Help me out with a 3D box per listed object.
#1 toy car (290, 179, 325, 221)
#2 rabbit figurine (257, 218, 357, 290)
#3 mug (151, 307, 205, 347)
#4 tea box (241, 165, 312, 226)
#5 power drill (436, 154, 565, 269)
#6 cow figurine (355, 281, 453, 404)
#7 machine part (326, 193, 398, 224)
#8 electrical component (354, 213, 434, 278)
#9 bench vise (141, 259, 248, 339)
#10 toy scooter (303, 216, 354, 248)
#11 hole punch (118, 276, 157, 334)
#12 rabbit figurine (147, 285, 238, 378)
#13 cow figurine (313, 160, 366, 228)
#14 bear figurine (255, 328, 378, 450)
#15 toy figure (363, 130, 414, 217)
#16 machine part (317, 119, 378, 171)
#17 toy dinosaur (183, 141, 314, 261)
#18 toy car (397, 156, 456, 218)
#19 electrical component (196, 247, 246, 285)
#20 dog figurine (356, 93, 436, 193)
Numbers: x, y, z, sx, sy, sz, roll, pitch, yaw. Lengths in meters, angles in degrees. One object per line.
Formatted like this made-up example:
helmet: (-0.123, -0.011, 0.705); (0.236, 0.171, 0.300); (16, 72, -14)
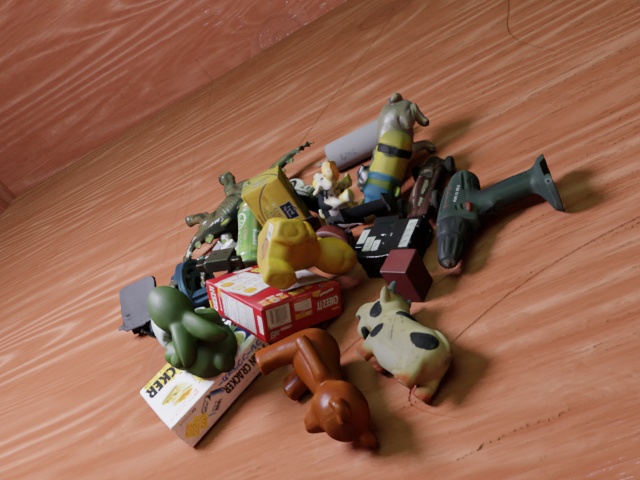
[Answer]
toy car: (-0.020, -0.098, 1.264); (0.056, 0.073, 0.202); (-45, 33, -17)
rabbit figurine: (-0.023, 0.027, 0.969); (0.162, 0.173, 0.121); (-167, 84, -75)
mug: (-0.265, 0.164, 1.020); (0.110, 0.080, 0.107); (-13, 15, -13)
tea box: (-0.090, -0.070, 1.200); (0.098, 0.169, 0.068); (-27, 30, 15)
power drill: (0.299, -0.053, 0.915); (0.207, 0.086, 0.232); (-25, 29, 29)
cow figurine: (0.119, 0.141, 0.801); (0.127, 0.085, 0.195); (-48, 31, -11)
machine part: (0.085, -0.056, 1.049); (0.139, 0.084, 0.039); (-19, 75, 40)
electrical component: (0.130, 0.010, 0.994); (0.134, 0.058, 0.115); (-5, 40, 40)
bench vise: (-0.254, 0.120, 1.147); (0.241, 0.128, 0.224); (-26, 35, 21)
toy scooter: (-0.002, -0.003, 1.113); (0.184, 0.075, 0.135); (4, 28, 29)
hole punch: (-0.404, 0.160, 1.276); (0.142, 0.092, 0.116); (-21, 64, 16)
rabbit figurine: (-0.221, 0.153, 0.884); (0.121, 0.170, 0.159); (-42, 33, -13)
cow figurine: (0.027, -0.092, 1.124); (0.098, 0.167, 0.068); (-17, 40, 23)
bear figurine: (-0.004, 0.223, 0.775); (0.132, 0.120, 0.196); (-34, 36, 8)
toy figure: (0.139, -0.135, 1.101); (0.089, 0.082, 0.180); (141, 151, -86)
machine part: (0.100, -0.237, 1.341); (0.243, 0.079, 0.079); (-23, 33, 16)
toy dinosaur: (-0.201, -0.102, 1.420); (0.199, 0.105, 0.471); (25, 73, 47)
toy car: (0.211, -0.109, 1.069); (0.089, 0.053, 0.202); (-10, 30, 33)
electrical component: (-0.203, 0.052, 1.093); (0.102, 0.045, 0.078); (-11, 20, 3)
dog figurine: (0.141, -0.206, 1.180); (0.190, 0.172, 0.121); (-40, 20, -23)
